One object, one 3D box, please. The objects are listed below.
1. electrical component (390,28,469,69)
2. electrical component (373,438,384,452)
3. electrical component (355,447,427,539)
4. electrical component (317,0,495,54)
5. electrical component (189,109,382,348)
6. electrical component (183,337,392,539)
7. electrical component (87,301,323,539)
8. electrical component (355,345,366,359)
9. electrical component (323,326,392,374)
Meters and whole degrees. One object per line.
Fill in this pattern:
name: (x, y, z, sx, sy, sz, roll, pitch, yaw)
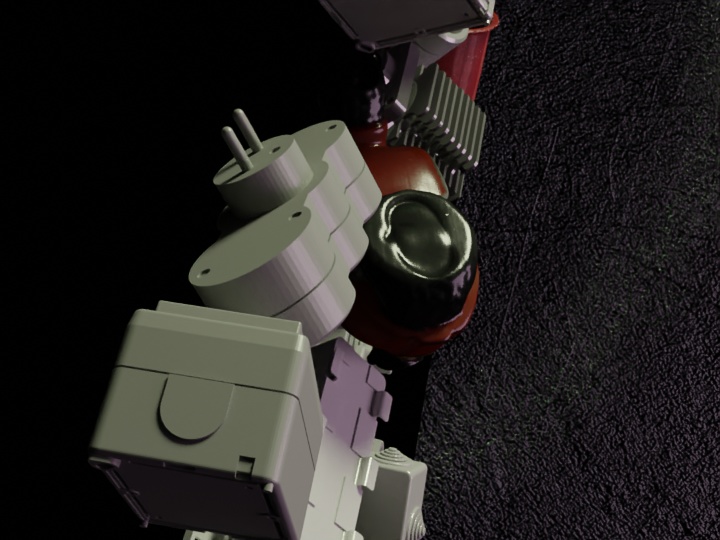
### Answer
electrical component: (0.038, -0.205, 0.797, 0.074, 0.052, 0.138, -30, -134, 42)
electrical component: (-0.007, 0.186, 0.884, 0.108, 0.060, 0.108, 9, 90, -83)
electrical component: (-0.006, 0.164, 0.718, 0.048, 0.100, 0.099, 2, 97, -70)
electrical component: (0.018, -0.160, 0.560, 0.062, 0.096, 0.061, 41, 52, -46)
electrical component: (-0.035, -0.030, 0.436, 0.073, 0.052, 0.138, 61, 21, -23)
electrical component: (-0.030, 0.095, 0.519, 0.078, 0.063, 0.121, 45, 40, -29)
electrical component: (-0.048, 0.058, 0.380, 0.096, 0.062, 0.061, 86, 14, -61)
electrical component: (-0.030, 0.101, 0.641, 0.099, 0.048, 0.099, -73, 169, -51)
electrical component: (-0.009, 0.054, 0.695, 0.048, 0.062, 0.048, 9, 90, -83)
